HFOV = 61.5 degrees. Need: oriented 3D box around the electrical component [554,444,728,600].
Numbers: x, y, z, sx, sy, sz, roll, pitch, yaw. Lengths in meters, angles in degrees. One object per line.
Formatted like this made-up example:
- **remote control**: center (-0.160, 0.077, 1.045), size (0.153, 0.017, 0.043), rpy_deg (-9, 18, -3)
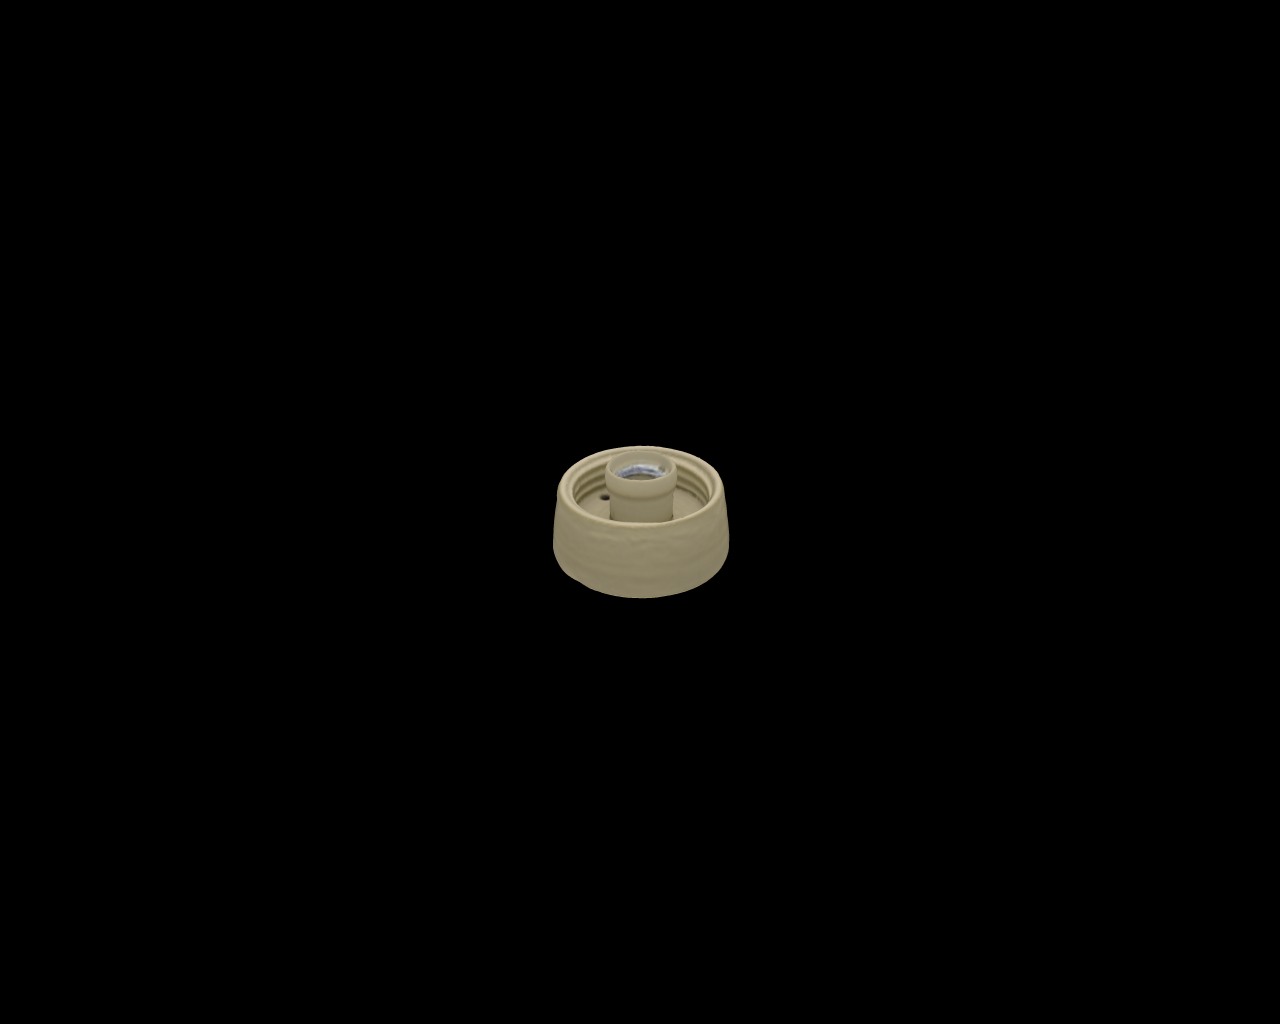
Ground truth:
- **electrical component**: center (0.001, -0.003, 0.650), size (0.108, 0.060, 0.108), rpy_deg (0, 31, 0)
